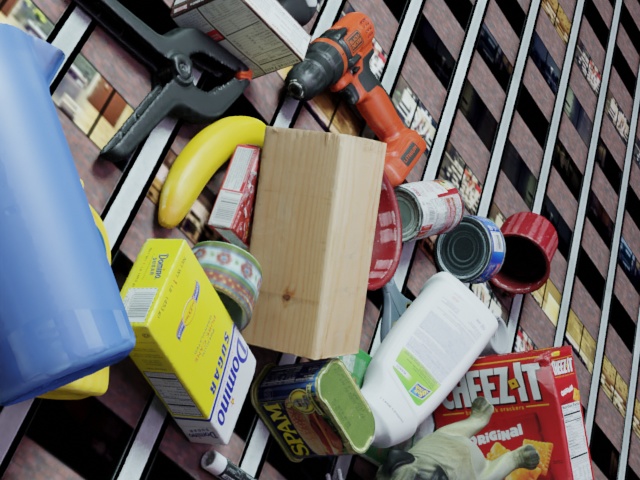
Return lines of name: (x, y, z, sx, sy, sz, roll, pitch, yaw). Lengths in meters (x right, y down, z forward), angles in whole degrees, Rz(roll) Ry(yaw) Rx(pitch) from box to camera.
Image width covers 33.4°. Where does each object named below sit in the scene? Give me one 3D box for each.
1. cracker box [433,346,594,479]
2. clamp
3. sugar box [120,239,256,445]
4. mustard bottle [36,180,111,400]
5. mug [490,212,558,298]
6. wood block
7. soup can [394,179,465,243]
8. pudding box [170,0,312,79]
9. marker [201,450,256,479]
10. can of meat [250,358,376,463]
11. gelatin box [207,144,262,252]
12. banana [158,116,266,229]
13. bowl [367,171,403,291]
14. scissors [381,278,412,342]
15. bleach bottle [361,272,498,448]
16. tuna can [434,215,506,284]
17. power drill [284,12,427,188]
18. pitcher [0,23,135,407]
cracker box: (0.222, 0.240, 1.239, 0.071, 0.164, 0.214, 0, 80, -55)
clamp: (-0.144, -0.164, 0.992, 0.209, 0.036, 0.164, -18, 92, -52)
sugar box: (-0.112, 0.090, 0.910, 0.176, 0.048, 0.093, 62, 36, -43)
mustard bottle: (-0.208, 0.025, 0.832, 0.096, 0.058, 0.191, 15, 67, -44)
mug: (0.272, 0.024, 1.445, 0.081, 0.093, 0.117, -50, 149, -53)
wood block: (-0.007, 0.001, 1.017, 0.090, 0.091, 0.206, 2, 97, -60)
soup can: (0.118, -0.035, 1.268, 0.102, 0.069, 0.068, -12, 89, -53)
pudding box: (-0.077, -0.209, 1.048, 0.113, 0.090, 0.039, 40, 51, -39)
marker: (-0.065, 0.229, 0.989, 0.121, 0.020, 0.020, 44, 48, -37)
can of meat: (-0.004, 0.164, 1.033, 0.102, 0.084, 0.057, 60, 40, -22)
gelatin box: (-0.067, -0.038, 1.027, 0.073, 0.030, 0.089, 49, 56, -59)
banana: (-0.097, -0.077, 1.025, 0.197, 0.037, 0.069, -36, 109, -51)
bowl: (0.023, -0.021, 1.149, 0.161, 0.055, 0.162, 20, 64, -48)
scissors: (0.071, 0.064, 1.220, 0.201, 0.016, 0.096, 57, 41, -24)
bleach bottle: (0.095, 0.138, 1.155, 0.102, 0.068, 0.250, 43, 46, 7)
tuna can: (0.185, 0.012, 1.326, 0.033, 0.086, 0.086, 5, 75, -50)
power drill: (0.043, -0.150, 1.213, 0.187, 0.057, 0.184, 61, 39, -20)
pitcher: (-0.229, -0.011, 0.731, 0.144, 0.149, 0.243, -14, 80, -61)
